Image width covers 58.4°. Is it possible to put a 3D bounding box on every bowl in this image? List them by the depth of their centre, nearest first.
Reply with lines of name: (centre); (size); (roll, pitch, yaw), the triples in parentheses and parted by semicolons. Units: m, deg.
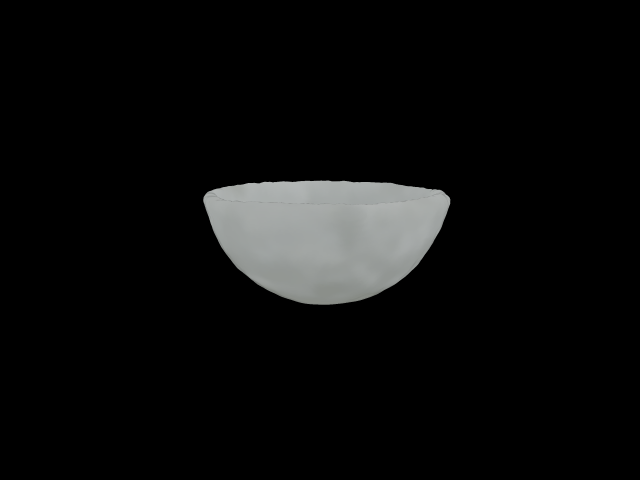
bowl: (0.004, 0.001, 0.400); (0.167, 0.075, 0.167); (0, 11, 0)
